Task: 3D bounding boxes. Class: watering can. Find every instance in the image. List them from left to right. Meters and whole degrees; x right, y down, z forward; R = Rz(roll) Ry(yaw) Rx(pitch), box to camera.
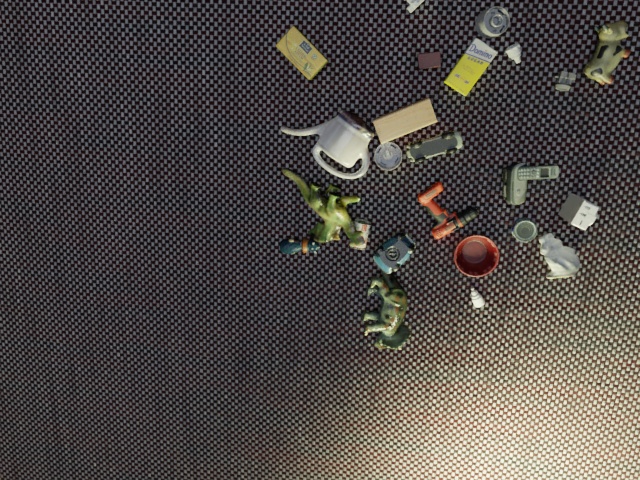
[{"bbox_3d":[0.045,-0.373,1.858,0.347,0.105,0.222,36,104,-2],"label":"watering can"}]

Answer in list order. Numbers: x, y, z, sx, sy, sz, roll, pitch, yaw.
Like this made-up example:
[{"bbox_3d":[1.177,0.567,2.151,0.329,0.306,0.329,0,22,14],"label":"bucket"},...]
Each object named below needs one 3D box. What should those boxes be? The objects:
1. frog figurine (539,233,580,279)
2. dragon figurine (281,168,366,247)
[{"bbox_3d":[0.857,0.051,1.844,0.138,0.122,0.159,-12,94,-23],"label":"frog figurine"},{"bbox_3d":[0.006,-0.097,1.928,0.413,0.123,0.238,27,117,24],"label":"dragon figurine"}]
